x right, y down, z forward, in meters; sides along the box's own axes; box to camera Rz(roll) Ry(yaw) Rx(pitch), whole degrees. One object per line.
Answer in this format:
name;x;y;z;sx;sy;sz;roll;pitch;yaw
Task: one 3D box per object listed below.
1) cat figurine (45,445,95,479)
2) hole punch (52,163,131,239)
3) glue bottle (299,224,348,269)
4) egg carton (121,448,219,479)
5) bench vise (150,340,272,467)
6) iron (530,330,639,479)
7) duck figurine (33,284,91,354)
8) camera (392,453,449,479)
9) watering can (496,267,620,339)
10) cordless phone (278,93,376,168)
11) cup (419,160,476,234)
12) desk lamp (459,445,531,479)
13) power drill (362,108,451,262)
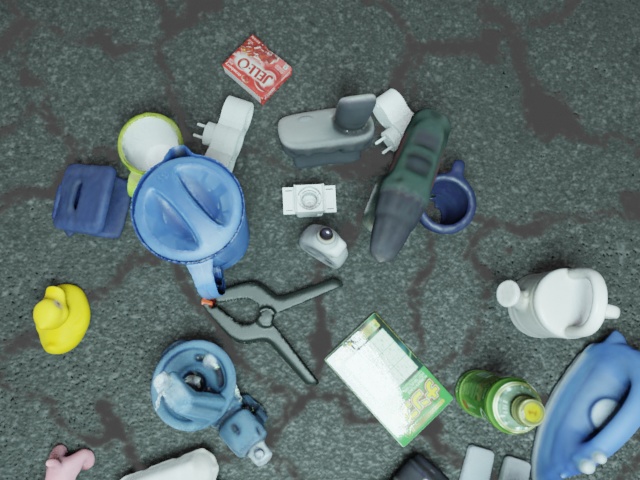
cat figurine;-0.367;0.358;0.783;0.067;0.117;0.128;4;81;-1
hole punch;-0.348;-0.058;0.859;0.101;0.091;0.109;9;81;-1
glue bottle;0.008;0.003;0.823;0.078;0.173;0.037;33;82;3
egg carton;-0.208;0.367;0.813;0.150;0.069;0.107;-20;83;-5
bench vise;-0.140;0.211;0.763;0.207;0.219;0.121;27;82;2
iron;0.407;0.258;0.818;0.118;0.141;0.258;38;82;4
duck figurine;-0.386;0.114;0.834;0.077;0.086;0.104;6;81;-1
camera;0.134;0.387;0.809;0.143;0.101;0.137;40;82;4
watering can;0.340;0.092;0.813;0.173;0.194;0.101;-13;82;-4
cordless phone;0.011;-0.177;0.844;0.147;0.185;0.094;-12;82;-4
cup;0.187;-0.061;0.880;0.091;0.095;0.118;20;81;1
desk lamp;0.240;0.401;0.754;0.118;0.213;0.203;16;81;0
power drill;0.116;-0.063;0.820;0.075;0.208;0.230;21;81;1
